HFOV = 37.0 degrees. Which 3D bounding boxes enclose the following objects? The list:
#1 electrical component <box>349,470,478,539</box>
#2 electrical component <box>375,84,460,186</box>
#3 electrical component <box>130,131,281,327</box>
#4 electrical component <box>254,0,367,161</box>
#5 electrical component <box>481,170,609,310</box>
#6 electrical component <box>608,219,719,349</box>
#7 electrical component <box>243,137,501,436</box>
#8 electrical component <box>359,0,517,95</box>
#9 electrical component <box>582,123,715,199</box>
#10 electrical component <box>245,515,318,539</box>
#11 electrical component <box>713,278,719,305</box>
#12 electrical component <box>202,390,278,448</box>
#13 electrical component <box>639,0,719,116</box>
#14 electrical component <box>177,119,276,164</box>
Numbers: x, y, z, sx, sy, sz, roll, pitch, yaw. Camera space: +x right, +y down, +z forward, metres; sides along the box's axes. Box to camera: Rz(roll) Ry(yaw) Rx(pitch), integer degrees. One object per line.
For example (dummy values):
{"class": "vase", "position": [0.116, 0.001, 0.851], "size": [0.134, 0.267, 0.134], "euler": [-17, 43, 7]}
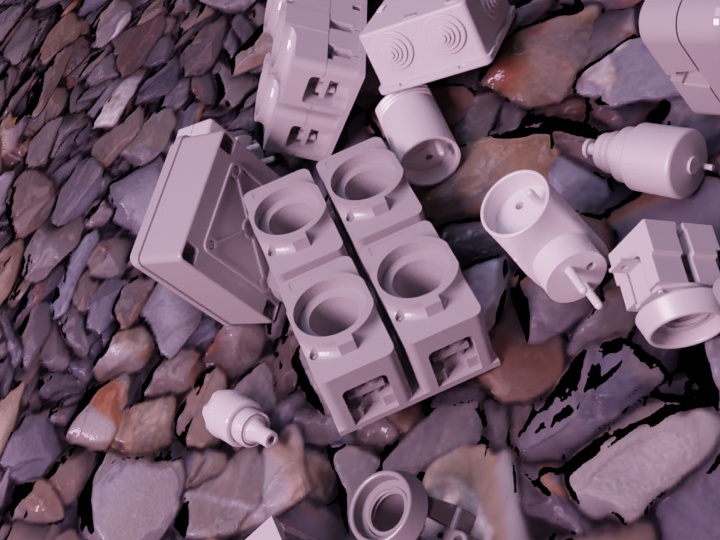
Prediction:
{"class": "electrical component", "position": [0.027, 0.140, 0.599], "size": [0.066, 0.055, 0.048], "euler": [7, 67, 44]}
{"class": "electrical component", "position": [0.039, -0.102, 0.765], "size": [0.043, 0.043, 0.081], "euler": [-36, 44, 17]}
{"class": "electrical component", "position": [-0.100, -0.029, 0.791], "size": [0.056, 0.109, 0.108], "euler": [-4, 60, 37]}
{"class": "electrical component", "position": [-0.038, -0.191, 0.845], "size": [0.105, 0.060, 0.186], "euler": [119, 158, -53]}
{"class": "electrical component", "position": [0.113, -0.008, 0.608], "size": [0.043, 0.077, 0.079], "euler": [-40, 43, 13]}
{"class": "electrical component", "position": [0.166, 0.008, 0.568], "size": [0.048, 0.066, 0.055], "euler": [122, 146, -53]}
{"class": "electrical component", "position": [0.000, 0.000, 0.690], "size": [0.105, 0.060, 0.186], "euler": [-24, 44, -2]}
{"class": "electrical component", "position": [0.055, -0.176, 0.768], "size": [0.100, 0.048, 0.099], "euler": [-12, 31, 30]}
{"class": "electrical component", "position": [0.165, -0.066, 0.629], "size": [0.078, 0.040, 0.040], "euler": [18, 76, 47]}
{"class": "electrical component", "position": [-0.036, 0.227, 0.591], "size": [0.089, 0.062, 0.150], "euler": [-44, 42, 10]}
{"class": "electrical component", "position": [0.250, 0.012, 0.483], "size": [0.150, 0.062, 0.089], "euler": [-33, 45, 21]}
{"class": "electrical component", "position": [-0.079, 0.105, 0.735], "size": [0.061, 0.035, 0.035], "euler": [21, 77, 44]}
{"class": "electrical component", "position": [0.205, -0.127, 0.593], "size": [0.059, 0.095, 0.053], "euler": [14, 72, 46]}
{"class": "electrical component", "position": [-0.103, -0.086, 0.865], "size": [0.077, 0.066, 0.047], "euler": [-12, 55, 36]}
